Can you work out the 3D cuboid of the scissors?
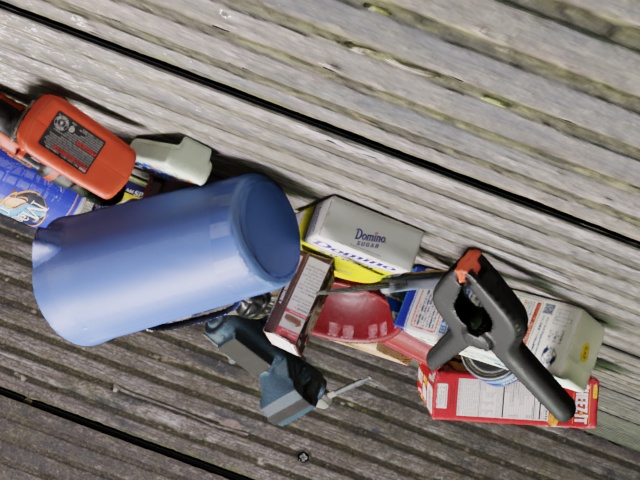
[{"bbox_3d":[0.088,0.043,1.023,0.096,0.016,0.201,1,-176,32],"label":"scissors"}]

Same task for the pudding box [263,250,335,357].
[{"bbox_3d":[-0.019,0.063,1.048,0.039,0.090,0.113,22,171,8],"label":"pudding box"}]

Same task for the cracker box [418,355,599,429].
[{"bbox_3d":[0.246,0.195,1.428,0.213,0.072,0.164,3,-176,-1],"label":"cracker box"}]

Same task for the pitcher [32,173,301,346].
[{"bbox_3d":[-0.137,0.021,1.016,0.243,0.145,0.149,-14,-175,30],"label":"pitcher"}]

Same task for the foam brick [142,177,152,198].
[{"bbox_3d":[-0.168,-0.033,1.172,0.053,0.078,0.051,19,171,6],"label":"foam brick"}]

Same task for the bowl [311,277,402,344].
[{"bbox_3d":[0.026,0.066,1.289,0.162,0.055,0.162,10,151,5],"label":"bowl"}]

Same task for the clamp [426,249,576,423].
[{"bbox_3d":[0.164,0.090,1.002,0.165,0.036,0.210,22,149,27],"label":"clamp"}]

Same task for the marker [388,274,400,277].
[{"bbox_3d":[0.092,0.050,1.288,0.020,0.020,0.121,20,172,8],"label":"marker"}]

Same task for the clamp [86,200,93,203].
[{"bbox_3d":[-0.287,-0.064,1.417,0.120,0.039,0.172,22,-179,-22],"label":"clamp"}]

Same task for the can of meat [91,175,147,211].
[{"bbox_3d":[-0.232,-0.032,1.323,0.102,0.084,0.058,24,173,-22],"label":"can of meat"}]

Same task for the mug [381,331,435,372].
[{"bbox_3d":[0.131,0.103,1.351,0.081,0.093,0.117,27,141,-7],"label":"mug"}]

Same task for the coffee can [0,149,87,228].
[{"bbox_3d":[-0.358,-0.078,1.265,0.140,0.103,0.103,28,170,-41],"label":"coffee can"}]

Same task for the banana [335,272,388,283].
[{"bbox_3d":[0.000,0.011,1.204,0.198,0.037,0.069,17,159,23],"label":"banana"}]

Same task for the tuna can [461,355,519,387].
[{"bbox_3d":[0.215,0.134,1.299,0.086,0.086,0.033,15,169,36],"label":"tuna can"}]

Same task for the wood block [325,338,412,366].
[{"bbox_3d":[0.040,0.100,1.512,0.206,0.091,0.090,14,169,42],"label":"wood block"}]

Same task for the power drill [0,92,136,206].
[{"bbox_3d":[-0.241,-0.082,1.011,0.184,0.057,0.188,33,169,-28],"label":"power drill"}]

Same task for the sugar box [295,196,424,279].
[{"bbox_3d":[0.026,0.002,1.021,0.093,0.048,0.176,21,174,-10],"label":"sugar box"}]
